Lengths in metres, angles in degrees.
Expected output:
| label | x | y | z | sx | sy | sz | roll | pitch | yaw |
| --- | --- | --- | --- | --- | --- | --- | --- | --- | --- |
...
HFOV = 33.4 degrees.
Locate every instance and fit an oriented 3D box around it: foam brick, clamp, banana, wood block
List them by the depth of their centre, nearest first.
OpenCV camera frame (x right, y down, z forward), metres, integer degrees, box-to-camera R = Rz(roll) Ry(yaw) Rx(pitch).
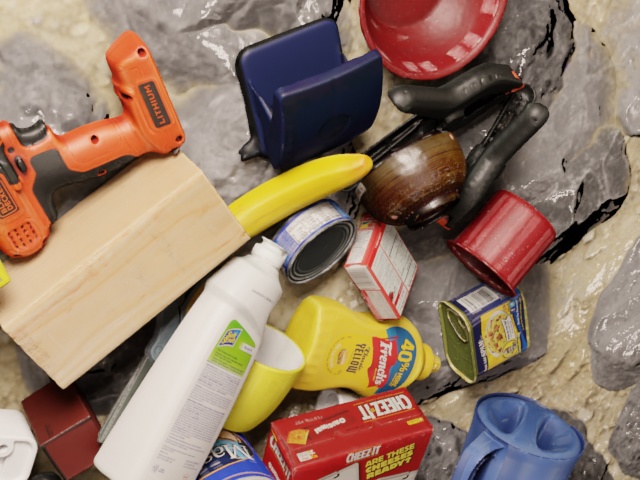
| label | x | y | z | sx | sy | sz | roll | pitch | yaw |
| --- | --- | --- | --- | --- | --- | --- | --- | --- | --- |
| wood block | -0.178 | 0.018 | 0.929 | 0.206 | 0.091 | 0.090 | -39 | 127 | -7 |
| foam brick | -0.234 | 0.172 | 0.985 | 0.053 | 0.078 | 0.051 | -31 | 126 | -11 |
| banana | -0.041 | -0.030 | 0.987 | 0.198 | 0.070 | 0.037 | -32 | 121 | 6 |
| clamp | 0.110 | -0.119 | 1.034 | 0.209 | 0.036 | 0.165 | -25 | 165 | -35 |
| clamp | 0.171 | -0.081 | 1.072 | 0.039 | 0.120 | 0.171 | 33 | 99 | -1 |

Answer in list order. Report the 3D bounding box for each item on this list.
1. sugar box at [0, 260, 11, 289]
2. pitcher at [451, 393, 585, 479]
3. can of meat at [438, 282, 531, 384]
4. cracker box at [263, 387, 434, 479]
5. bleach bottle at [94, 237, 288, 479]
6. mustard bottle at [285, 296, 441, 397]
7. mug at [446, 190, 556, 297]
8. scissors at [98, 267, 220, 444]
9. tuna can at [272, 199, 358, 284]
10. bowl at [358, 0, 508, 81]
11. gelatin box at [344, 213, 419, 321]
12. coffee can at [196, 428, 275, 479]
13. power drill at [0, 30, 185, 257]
| label | x | y | z | sx | sy | sz | roll | pitch | yaw |
| --- | --- | --- | --- | --- | --- | --- | --- | --- | --- |
| sugar box | -0.311 | -0.037 | 0.822 | 0.048 | 0.093 | 0.176 | -34 | 127 | -12 |
| pitcher | 0.208 | 0.318 | 1.285 | 0.149 | 0.145 | 0.243 | 15 | 112 | -3 |
| can of meat | 0.187 | 0.098 | 1.202 | 0.083 | 0.058 | 0.102 | -26 | 125 | -19 |
| cracker box | 0.015 | 0.265 | 1.149 | 0.164 | 0.072 | 0.214 | -11 | 135 | -26 |
| bleach bottle | -0.101 | 0.114 | 0.969 | 0.251 | 0.068 | 0.102 | -59 | 146 | -4 |
| mustard bottle | 0.053 | 0.120 | 1.135 | 0.191 | 0.058 | 0.096 | 13 | 101 | -35 |
| mug | 0.199 | 0.004 | 1.149 | 0.081 | 0.093 | 0.117 | -50 | 159 | -5 |
| scissors | -0.156 | 0.083 | 0.981 | 0.201 | 0.016 | 0.096 | -45 | 119 | -30 |
| tuna can | -0.007 | 0.001 | 1.032 | 0.086 | 0.034 | 0.086 | -34 | 155 | -18 |
| bowl | 0.094 | -0.231 | 0.978 | 0.161 | 0.055 | 0.162 | -13 | 120 | -24 |
| gelatin box | 0.063 | 0.028 | 1.089 | 0.089 | 0.030 | 0.073 | 57 | 42 | -38 |
| coffee can | -0.105 | 0.239 | 1.054 | 0.102 | 0.140 | 0.103 | -13 | 120 | -24 |
| power drill | -0.218 | -0.096 | 0.870 | 0.187 | 0.057 | 0.184 | -29 | 128 | -11 |
